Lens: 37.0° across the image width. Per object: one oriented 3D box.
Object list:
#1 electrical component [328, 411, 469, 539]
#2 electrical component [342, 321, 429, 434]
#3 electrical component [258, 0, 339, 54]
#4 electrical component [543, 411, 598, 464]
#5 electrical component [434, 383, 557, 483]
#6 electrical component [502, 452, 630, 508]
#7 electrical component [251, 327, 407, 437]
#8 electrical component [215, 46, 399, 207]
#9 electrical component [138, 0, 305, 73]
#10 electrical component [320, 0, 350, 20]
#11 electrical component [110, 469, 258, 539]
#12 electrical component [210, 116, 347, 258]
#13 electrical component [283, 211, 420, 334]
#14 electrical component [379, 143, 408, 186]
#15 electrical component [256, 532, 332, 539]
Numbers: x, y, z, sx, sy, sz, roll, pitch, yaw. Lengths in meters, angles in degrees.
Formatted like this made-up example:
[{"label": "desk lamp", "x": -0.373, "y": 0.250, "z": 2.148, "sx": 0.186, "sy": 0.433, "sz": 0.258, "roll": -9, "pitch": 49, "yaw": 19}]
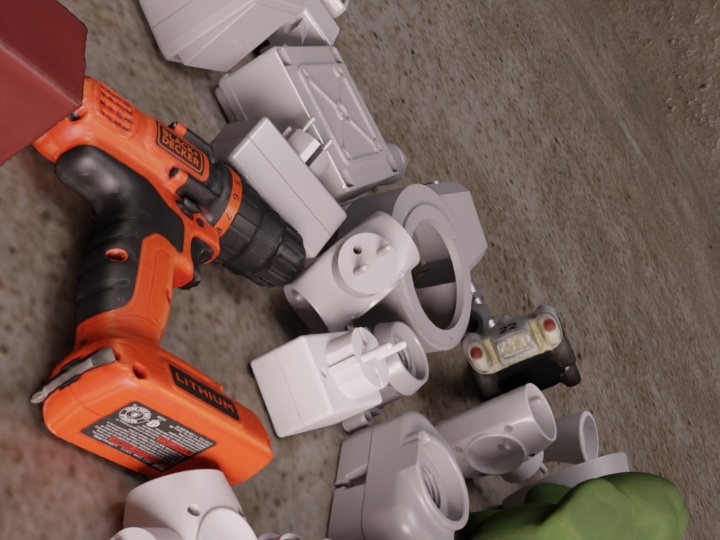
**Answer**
[{"label": "electrical component", "x": 0.024, "y": 0.132, "z": 0.626, "sx": 0.053, "sy": 0.059, "sz": 0.095, "roll": 50, "pitch": 27, "yaw": -26}, {"label": "electrical component", "x": 0.009, "y": 0.062, "z": 0.672, "sx": 0.048, "sy": 0.055, "sz": 0.066, "roll": 28, "pitch": 42, "yaw": -52}, {"label": "electrical component", "x": -0.057, "y": -0.179, "z": 0.796, "sx": 0.065, "sy": 0.047, "sz": 0.076, "roll": 52, "pitch": 26, "yaw": -22}, {"label": "electrical component", "x": 0.155, "y": 0.138, "z": 0.869, "sx": 0.044, "sy": 0.065, "sz": 0.044, "roll": 24, "pitch": 62, "yaw": -57}, {"label": "electrical component", "x": 0.106, "y": 0.126, "z": 0.771, "sx": 0.079, "sy": 0.077, "sz": 0.044, "roll": 48, "pitch": 28, "yaw": -29}, {"label": "electrical component", "x": 0.158, "y": 0.174, "z": 0.803, "sx": 0.099, "sy": 0.099, "sz": 0.064, "roll": -4, "pitch": 75, "yaw": -64}, {"label": "electrical component", "x": -0.009, "y": 0.057, "z": 0.615, "sx": 0.066, "sy": 0.077, "sz": 0.047, "roll": 1, "pitch": 65, "yaw": -63}, {"label": "electrical component", "x": -0.034, "y": -0.096, "z": 0.747, "sx": 0.108, "sy": 0.056, "sz": 0.109, "roll": 63, "pitch": 24, "yaw": 0}, {"label": "electrical component", "x": -0.082, "y": -0.172, "z": 0.681, "sx": 0.062, "sy": 0.096, "sz": 0.061, "roll": -10, "pitch": 75, "yaw": -65}, {"label": "electrical component", "x": -0.051, "y": -0.242, "z": 0.855, "sx": 0.096, "sy": 0.061, "sz": 0.061, "roll": 51, "pitch": 27, "yaw": -24}, {"label": "electrical component", "x": -0.080, "y": 0.125, "z": 0.445, "sx": 0.079, "sy": 0.044, "sz": 0.077, "roll": 21, "pitch": 47, "yaw": -56}, {"label": "electrical component", "x": -0.044, "y": -0.062, "z": 0.663, "sx": 0.083, "sy": 0.047, "sz": 0.075, "roll": 50, "pitch": 63, "yaw": -26}, {"label": "electrical component", "x": 0.000, "y": 0.000, "z": 0.652, "sx": 0.044, "sy": 0.077, "sz": 0.079, "roll": 51, "pitch": -18, "yaw": -1}, {"label": "electrical component", "x": 0.012, "y": -0.083, "z": 0.851, "sx": 0.061, "sy": 0.035, "sz": 0.035, "roll": -14, "pitch": 78, "yaw": -63}, {"label": "electrical component", "x": -0.037, "y": 0.141, "z": 0.493, "sx": 0.048, "sy": 0.062, "sz": 0.048, "roll": 45, "pitch": 30, "yaw": -35}]
